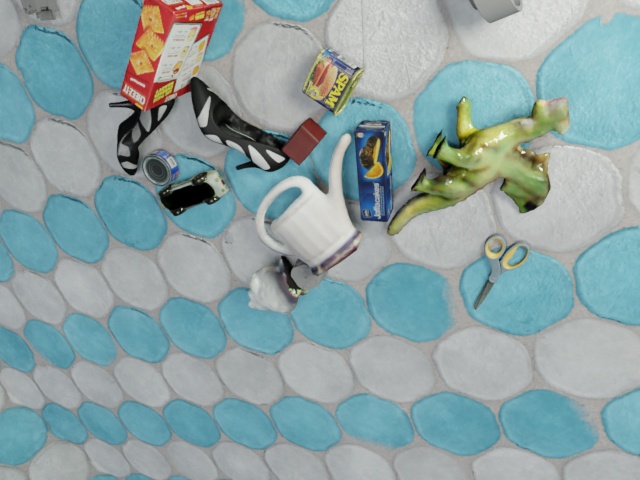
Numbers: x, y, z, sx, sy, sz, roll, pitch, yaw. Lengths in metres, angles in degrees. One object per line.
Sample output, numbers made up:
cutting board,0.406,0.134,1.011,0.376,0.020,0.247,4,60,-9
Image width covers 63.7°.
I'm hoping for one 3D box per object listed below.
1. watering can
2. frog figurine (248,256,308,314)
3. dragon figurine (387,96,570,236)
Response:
watering can,0.003,-0.056,1.105,0.223,0.106,0.342,46,126,-9
frog figurine,-0.125,0.133,1.266,0.158,0.126,0.135,-32,123,22
dragon figurine,0.306,-0.110,0.958,0.243,0.125,0.401,23,134,-1
